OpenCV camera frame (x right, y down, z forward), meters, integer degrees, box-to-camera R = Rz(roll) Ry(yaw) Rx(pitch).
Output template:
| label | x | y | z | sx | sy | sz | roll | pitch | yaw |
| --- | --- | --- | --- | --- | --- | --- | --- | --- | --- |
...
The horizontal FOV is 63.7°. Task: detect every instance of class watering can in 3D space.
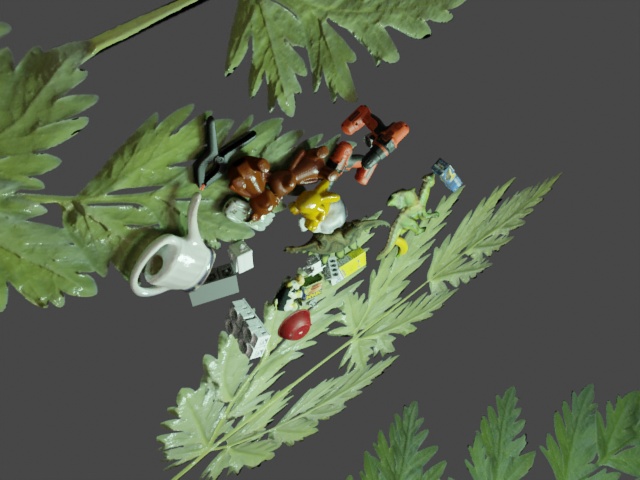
| label | x | y | z | sx | sy | sz | roll | pitch | yaw |
| --- | --- | --- | --- | --- | --- | --- | --- | --- | --- |
| watering can | -0.381 | 0.032 | 1.448 | 0.346 | 0.105 | 0.222 | -50 | 146 | 8 |

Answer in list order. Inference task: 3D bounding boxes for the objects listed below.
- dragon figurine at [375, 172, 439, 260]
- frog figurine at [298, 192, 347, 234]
| label | x | y | z | sx | sy | sz | roll | pitch | yaw |
| --- | --- | --- | --- | --- | --- | --- | --- | --- | --- |
| dragon figurine | 0.336 | -0.113 | 2.094 | 0.412 | 0.124 | 0.238 | -44 | 128 | -6 |
| frog figurine | 0.005 | -0.087 | 1.732 | 0.160 | 0.123 | 0.136 | -13 | 102 | -26 |
